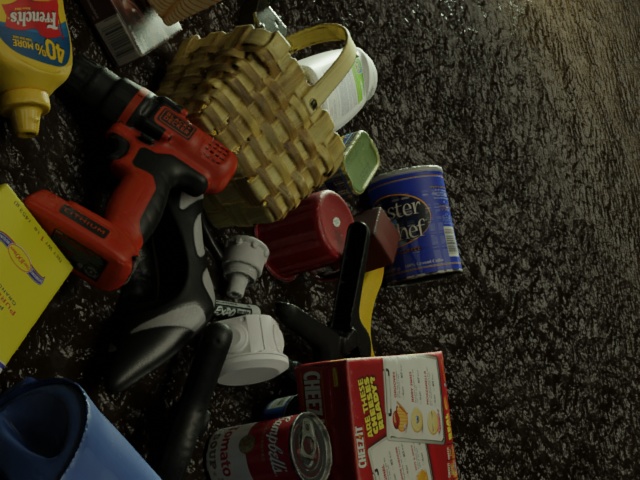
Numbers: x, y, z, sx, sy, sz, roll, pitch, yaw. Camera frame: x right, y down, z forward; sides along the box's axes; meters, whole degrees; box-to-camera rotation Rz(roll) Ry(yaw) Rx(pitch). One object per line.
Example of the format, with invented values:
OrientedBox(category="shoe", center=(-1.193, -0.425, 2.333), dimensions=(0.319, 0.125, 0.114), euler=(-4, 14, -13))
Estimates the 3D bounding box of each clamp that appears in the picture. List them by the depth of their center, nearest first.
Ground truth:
OrientedBox(category="clamp", center=(-0.111, 0.147, 0.918), dimensions=(0.120, 0.039, 0.171), euler=(106, 0, -72))
OrientedBox(category="clamp", center=(0.013, 0.105, 1.126), dimensions=(0.164, 0.036, 0.210), euler=(-38, 130, -47))

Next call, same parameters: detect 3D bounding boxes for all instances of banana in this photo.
OrientedBox(category="banana", center=(0.054, 0.111, 1.263), dimensions=(0.069, 0.037, 0.198), euler=(9, 56, -26))

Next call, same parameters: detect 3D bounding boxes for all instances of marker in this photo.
OrientedBox(category="marker", center=(-0.101, 0.068, 1.059), dimensions=(0.120, 0.020, 0.020), euler=(16, 63, -56))

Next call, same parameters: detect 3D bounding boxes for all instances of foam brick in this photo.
OrientedBox(category="foam brick", center=(0.049, 0.004, 1.281), dimensions=(0.051, 0.078, 0.053), euler=(53, 36, -30))

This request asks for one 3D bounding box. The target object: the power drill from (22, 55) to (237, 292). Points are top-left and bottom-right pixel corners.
OrientedBox(category="power drill", center=(-0.181, -0.061, 0.909), dimensions=(0.184, 0.057, 0.187), euler=(33, 50, -4))

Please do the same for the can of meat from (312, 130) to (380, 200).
OrientedBox(category="can of meat", center=(0.015, -0.082, 1.258), dimensions=(0.057, 0.084, 0.102), euler=(61, 32, -21))

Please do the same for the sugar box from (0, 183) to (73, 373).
OrientedBox(category="sugar box", center=(-0.258, 0.048, 0.781), dimensions=(0.093, 0.048, 0.176), euler=(56, 33, -28))

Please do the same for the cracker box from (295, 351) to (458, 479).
OrientedBox(category="cracker box", center=(0.062, 0.201, 1.099), dimensions=(0.213, 0.072, 0.164), euler=(5, 77, -57))

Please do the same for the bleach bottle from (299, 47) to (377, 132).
OrientedBox(category="bleach bottle", center=(0.019, -0.185, 1.336), dimensions=(0.250, 0.068, 0.102), euler=(-34, 118, -63))

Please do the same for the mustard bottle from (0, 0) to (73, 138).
OrientedBox(category="mustard bottle", center=(-0.251, -0.177, 0.886), dimensions=(0.096, 0.058, 0.191), euler=(11, 67, -55))

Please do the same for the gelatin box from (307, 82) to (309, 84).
OrientedBox(category="gelatin box", center=(-0.034, -0.126, 1.208), dimensions=(0.030, 0.073, 0.089), euler=(-30, 102, -60))

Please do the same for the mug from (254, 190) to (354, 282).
OrientedBox(category="mug", center=(-0.008, 0.001, 1.183), dimensions=(0.117, 0.082, 0.093), euler=(56, 35, -28))

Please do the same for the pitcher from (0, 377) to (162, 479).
OrientedBox(category="pitcher", center=(-0.161, 0.217, 0.797), dimensions=(0.242, 0.145, 0.149), euler=(55, 47, -35))

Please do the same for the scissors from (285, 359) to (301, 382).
OrientedBox(category="scissors", center=(-0.022, 0.161, 1.150), dimensions=(0.201, 0.016, 0.096), euler=(28, 53, -51))

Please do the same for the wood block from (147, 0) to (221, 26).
OrientedBox(category="wood block", center=(-0.133, -0.318, 1.065), dimensions=(0.090, 0.091, 0.206), euler=(54, 21, -38))

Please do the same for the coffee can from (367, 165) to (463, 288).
OrientedBox(category="coffee can", center=(0.122, -0.016, 1.387), dimensions=(0.102, 0.103, 0.140), euler=(3, 74, -59))

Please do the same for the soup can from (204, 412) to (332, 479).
OrientedBox(category="soup can", center=(-0.049, 0.203, 1.000), dimensions=(0.068, 0.102, 0.068), euler=(32, 50, -49))

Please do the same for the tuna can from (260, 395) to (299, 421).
OrientedBox(category="tuna can", center=(-0.026, 0.204, 1.105), dimensions=(0.086, 0.034, 0.086), euler=(32, 50, -49))

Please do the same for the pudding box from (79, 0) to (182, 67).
OrientedBox(category="pudding box", center=(-0.190, -0.235, 1.032), dimensions=(0.113, 0.039, 0.090), euler=(64, 31, -18))
